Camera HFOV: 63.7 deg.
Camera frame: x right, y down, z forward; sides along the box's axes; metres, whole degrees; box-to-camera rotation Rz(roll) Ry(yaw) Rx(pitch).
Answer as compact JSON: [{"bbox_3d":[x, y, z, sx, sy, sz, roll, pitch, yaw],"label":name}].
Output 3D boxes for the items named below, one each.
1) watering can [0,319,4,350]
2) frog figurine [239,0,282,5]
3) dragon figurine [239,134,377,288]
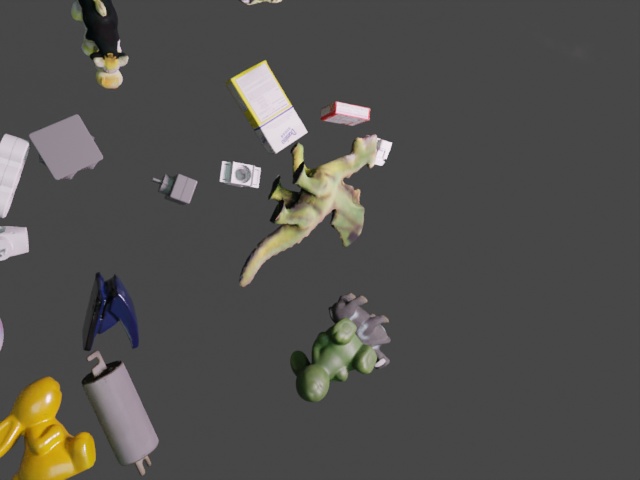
[{"bbox_3d":[-0.650,0.108,0.759,0.104,0.226,0.345,6,-9,45],"label":"watering can"},{"bbox_3d":[-0.139,-0.570,1.053,0.121,0.162,0.137,-23,-22,33],"label":"frog figurine"},{"bbox_3d":[0.003,-0.056,1.113,0.241,0.410,0.123,25,2,-31],"label":"dragon figurine"}]
